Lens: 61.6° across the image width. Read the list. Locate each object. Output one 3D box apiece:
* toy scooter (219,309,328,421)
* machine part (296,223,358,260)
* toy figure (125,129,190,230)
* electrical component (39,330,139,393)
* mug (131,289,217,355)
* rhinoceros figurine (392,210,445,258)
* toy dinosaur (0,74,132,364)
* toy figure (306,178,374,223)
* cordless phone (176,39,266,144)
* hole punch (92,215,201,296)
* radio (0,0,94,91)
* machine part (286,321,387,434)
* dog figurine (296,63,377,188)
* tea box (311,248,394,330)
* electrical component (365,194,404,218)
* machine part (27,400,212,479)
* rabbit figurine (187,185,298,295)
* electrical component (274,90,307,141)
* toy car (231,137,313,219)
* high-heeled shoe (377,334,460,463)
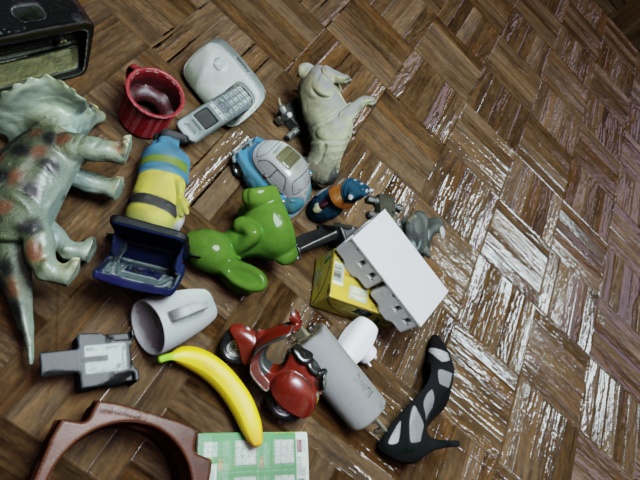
[{"bbox_3d":[-0.052,0.179,0.807,0.184,0.135,0.075,47,16,-4],"label":"toy scooter"},{"bbox_3d":[-0.002,-0.003,0.971,0.139,0.084,0.039,-20,115,-26],"label":"machine part"},{"bbox_3d":[-0.250,-0.085,0.833,0.089,0.082,0.180,6,70,-20],"label":"toy figure"},{"bbox_3d":[-0.303,0.161,0.704,0.119,0.048,0.075,-4,71,-34],"label":"electrical component"},{"bbox_3d":[-0.198,0.103,0.770,0.107,0.109,0.081,-20,79,-51],"label":"mug"},{"bbox_3d":[0.180,0.003,1.072,0.190,0.073,0.112,-38,106,-34],"label":"rhinoceros figurine"},{"bbox_3d":[-0.381,-0.060,0.717,0.192,0.131,0.405,20,63,-10],"label":"toy dinosaur"},{"bbox_3d":[0.031,-0.074,0.966,0.057,0.154,0.064,44,53,-13],"label":"toy figure"},{"bbox_3d":[-0.201,-0.253,0.942,0.146,0.089,0.184,50,55,-5],"label":"cordless phone"},{"bbox_3d":[-0.245,0.031,0.752,0.142,0.115,0.092,12,74,-7],"label":"hole punch"},{"bbox_3d":[-0.441,-0.272,0.756,0.229,0.131,0.073,-35,89,-39],"label":"radio"},{"bbox_3d":[0.028,0.223,0.878,0.243,0.079,0.079,51,51,-3],"label":"machine part"},{"bbox_3d":[-0.007,-0.215,1.017,0.172,0.121,0.190,32,80,-8],"label":"dog figurine"},{"bbox_3d":[0.074,0.091,0.975,0.169,0.068,0.098,23,58,-25],"label":"tea box"},{"bbox_3d":[0.136,-0.061,1.115,0.094,0.021,0.063,12,63,-30],"label":"electrical component"},{"bbox_3d":[-0.249,0.311,0.649,0.201,0.087,0.201,25,57,-21],"label":"machine part"},{"bbox_3d":[-0.133,0.012,0.867,0.170,0.121,0.159,-20,88,-20],"label":"rabbit figurine"},{"bbox_3d":[-0.049,-0.251,1.063,0.078,0.045,0.102,51,51,-2],"label":"electrical component"},{"bbox_3d":[-0.072,-0.122,0.954,0.161,0.103,0.109,49,50,-8],"label":"toy car"},{"bbox_3d":[0.169,0.279,0.972,0.145,0.086,0.249,2,45,-1],"label":"high-heeled shoe"}]
